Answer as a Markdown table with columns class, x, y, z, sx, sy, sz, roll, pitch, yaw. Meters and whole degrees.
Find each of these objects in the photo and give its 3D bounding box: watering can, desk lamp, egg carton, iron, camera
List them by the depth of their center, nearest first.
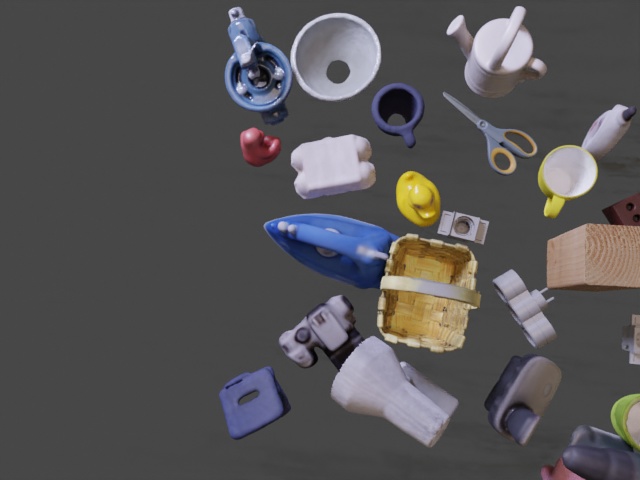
| class | x | y | z | sx | sy | sz | roll | pitch | yaw |
| --- | --- | --- | --- | --- | --- | --- | --- | --- | --- |
| desk lamp | 0.127 | 0.250 | 0.918 | 0.203 | 0.213 | 0.118 | 33 | 88 | 9 |
| watering can | 0.301 | -0.325 | 0.976 | 0.172 | 0.194 | 0.101 | 5 | 84 | 7 |
| camera | 0.020 | 0.184 | 0.995 | 0.143 | 0.101 | 0.137 | -39 | 81 | 1 |
| iron | 0.009 | 0.004 | 0.997 | 0.258 | 0.141 | 0.119 | 16 | 85 | 8 |
| egg carton | 0.024 | -0.134 | 1.048 | 0.150 | 0.069 | 0.107 | -11 | 82 | 5 |

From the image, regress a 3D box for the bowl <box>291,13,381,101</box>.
| class | x | y | z | sx | sy | sz | roll | pitch | yaw |
| --- | --- | --- | --- | --- | --- | --- | --- | --- | --- |
| bowl | 0.032 | -0.329 | 1.067 | 0.167 | 0.075 | 0.167 | -1 | 83 | 6 |

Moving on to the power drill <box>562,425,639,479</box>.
| class | x | y | z | sx | sy | sz | roll | pitch | yaw |
| --- | --- | --- | --- | --- | --- | --- | --- | --- | --- |
| power drill | 0.457 | 0.348 | 0.872 | 0.229 | 0.208 | 0.076 | 17 | 85 | 8 |

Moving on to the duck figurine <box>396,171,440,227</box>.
| class | x | y | z | sx | sy | sz | roll | pitch | yaw |
| --- | --- | --- | --- | --- | --- | --- | --- | --- | --- |
| duck figurine | 0.176 | -0.077 | 1.016 | 0.077 | 0.086 | 0.104 | -25 | 81 | 3 |

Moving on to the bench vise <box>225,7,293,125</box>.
| class | x | y | z | sx | sy | sz | roll | pitch | yaw |
| --- | --- | --- | --- | --- | --- | --- | --- | --- | --- |
| bench vise | -0.134 | -0.321 | 1.012 | 0.121 | 0.220 | 0.207 | -38 | 81 | 1 |

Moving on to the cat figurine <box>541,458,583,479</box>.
| class | x | y | z | sx | sy | sz | roll | pitch | yaw |
| --- | --- | --- | --- | --- | --- | --- | --- | --- | --- |
| cat figurine | 0.396 | 0.412 | 0.917 | 0.067 | 0.118 | 0.128 | 7 | 84 | 8 |

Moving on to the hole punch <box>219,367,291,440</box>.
| class | x | y | z | sx | sy | sz | roll | pitch | yaw |
| --- | --- | --- | --- | --- | --- | --- | --- | --- | --- |
| hole punch | -0.120 | 0.284 | 1.004 | 0.108 | 0.091 | 0.101 | -28 | 81 | 3 |

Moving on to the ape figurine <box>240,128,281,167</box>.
| class | x | y | z | sx | sy | sz | roll | pitch | yaw |
| --- | --- | --- | --- | --- | --- | --- | --- | --- | --- |
| ape figurine | -0.117 | -0.179 | 1.058 | 0.077 | 0.092 | 0.076 | 39 | 89 | 9 |

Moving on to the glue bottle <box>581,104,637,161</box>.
| class | x | y | z | sx | sy | sz | roll | pitch | yaw |
| --- | --- | --- | --- | --- | --- | --- | --- | --- | --- |
| glue bottle | 0.485 | -0.189 | 0.950 | 0.037 | 0.173 | 0.078 | 23 | 86 | 9 |

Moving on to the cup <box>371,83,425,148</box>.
| class | x | y | z | sx | sy | sz | roll | pitch | yaw |
| --- | --- | --- | --- | --- | --- | --- | --- | --- | --- |
| cup | 0.145 | -0.212 | 1.031 | 0.091 | 0.095 | 0.118 | -21 | 81 | 4 |

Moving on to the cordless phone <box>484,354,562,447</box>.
| class | x | y | z | sx | sy | sz | roll | pitch | yaw |
| --- | --- | --- | --- | --- | --- | --- | --- | --- | --- |
| cordless phone | 0.337 | 0.258 | 0.908 | 0.094 | 0.185 | 0.148 | 27 | 87 | 9 |
